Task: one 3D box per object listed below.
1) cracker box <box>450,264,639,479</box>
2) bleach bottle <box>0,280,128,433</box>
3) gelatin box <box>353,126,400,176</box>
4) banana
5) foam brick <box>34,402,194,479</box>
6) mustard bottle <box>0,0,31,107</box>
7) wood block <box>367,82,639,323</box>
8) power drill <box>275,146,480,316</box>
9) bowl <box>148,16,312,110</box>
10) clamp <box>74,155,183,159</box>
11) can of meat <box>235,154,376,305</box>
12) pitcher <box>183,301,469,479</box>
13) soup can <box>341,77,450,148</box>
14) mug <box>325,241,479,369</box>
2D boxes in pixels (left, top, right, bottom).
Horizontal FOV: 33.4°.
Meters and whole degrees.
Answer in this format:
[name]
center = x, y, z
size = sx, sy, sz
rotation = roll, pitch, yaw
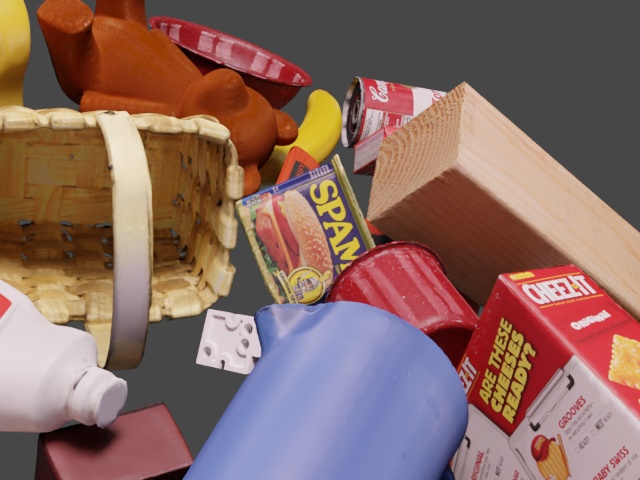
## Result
[cracker box]
center = 0.162, 0.142, 0.612
size = 0.071, 0.164, 0.214
rotation = -7, 41, -33
[bleach bottle]
center = -0.219, 0.051, 0.631
size = 0.251, 0.068, 0.102
rotation = 17, 35, 23
[gelatin box]
center = 0.077, -0.075, 0.956
size = 0.073, 0.089, 0.030
rotation = 5, 81, -16
[banana]
center = -0.020, -0.094, 0.979
size = 0.070, 0.037, 0.197
rotation = 30, 37, 15
[foam brick]
center = -0.117, 0.136, 0.609
size = 0.078, 0.053, 0.051
rotation = -11, 43, -31
[mustard bottle]
center = -0.268, -0.151, 0.824
size = 0.096, 0.192, 0.058
rotation = 31, 37, 21
[wood block]
center = 0.143, -0.007, 0.789
size = 0.206, 0.091, 0.090
rotation = 36, 42, -24
[power drill]
center = 0.053, -0.016, 0.882
size = 0.187, 0.057, 0.184
rotation = 17, 35, 2
[bowl]
center = -0.091, -0.153, 0.996
size = 0.162, 0.055, 0.162
rotation = 20, 18, -7
[clamp]
center = -0.163, -0.088, 0.913
size = 0.120, 0.039, 0.171
rotation = 27, 32, 17
[can of meat]
center = -0.005, 0.001, 0.781
size = 0.084, 0.057, 0.102
rotation = -23, 85, 3
[pitcher]
center = -0.010, 0.158, 0.569
size = 0.149, 0.145, 0.242
rotation = 14, 37, 19
[soup can]
center = 0.077, -0.114, 1.019
size = 0.102, 0.069, 0.068
rotation = 8, 36, -13
[mug]
center = 0.069, 0.064, 0.708
size = 0.117, 0.093, 0.081
rotation = 22, 21, -35
